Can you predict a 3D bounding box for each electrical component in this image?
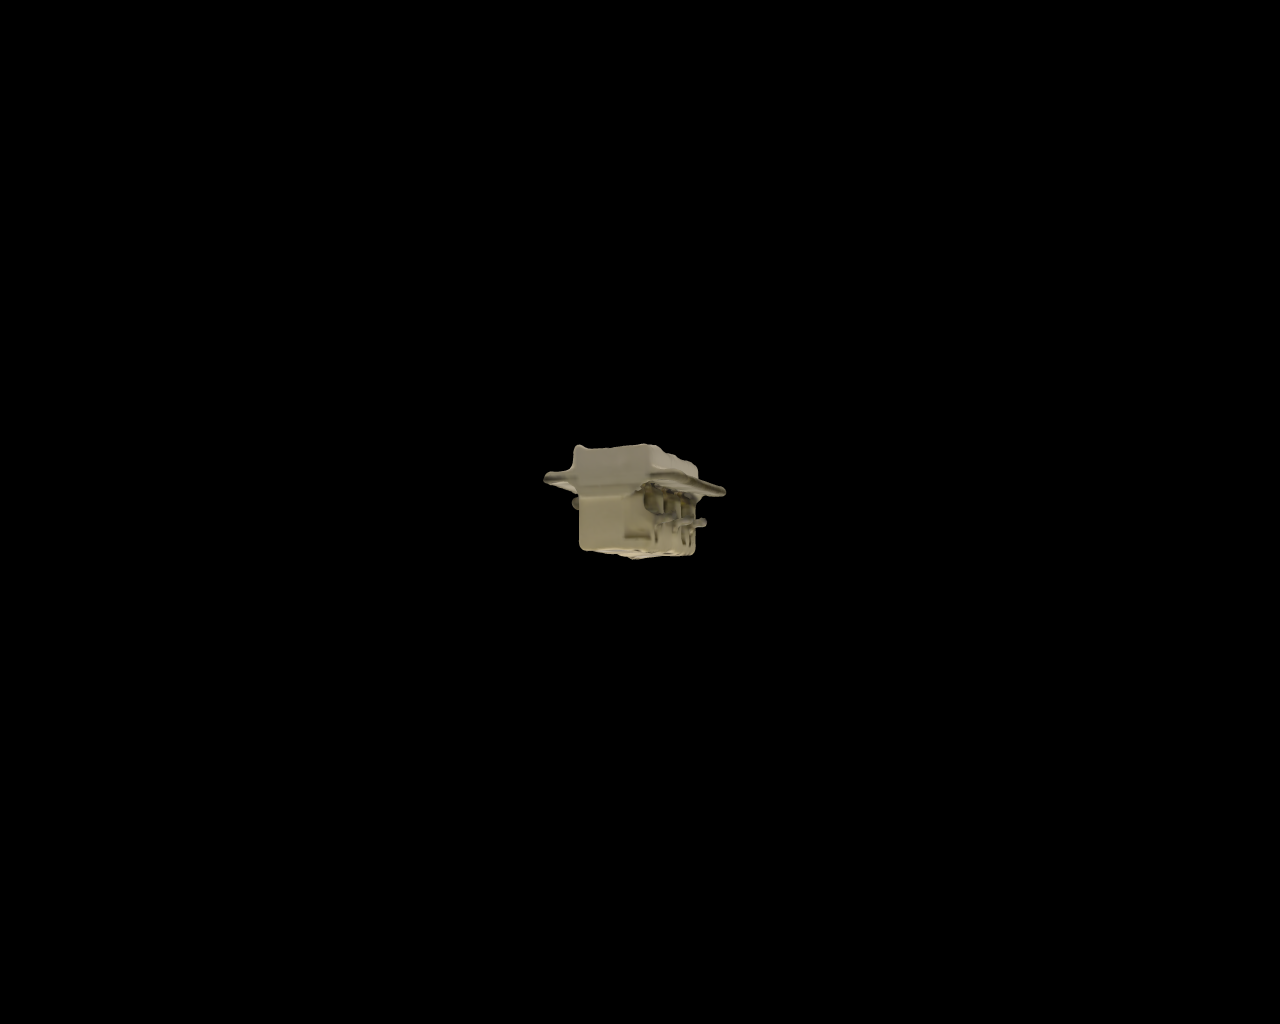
[{"bbox_3d":[0.001,-0.003,0.650,0.079,0.063,0.121,-1,-5,15],"label":"electrical component"}]
